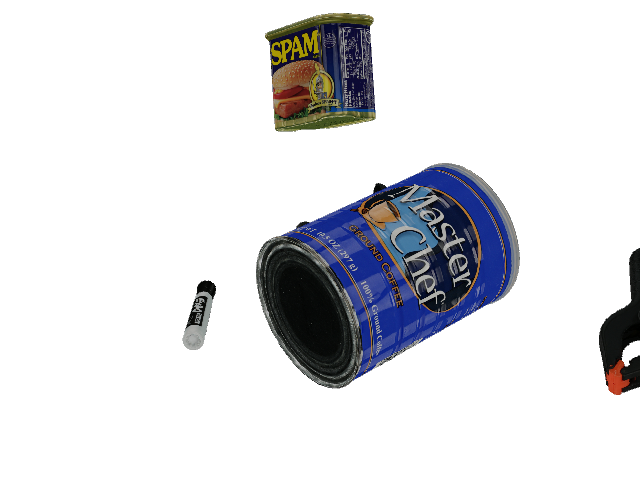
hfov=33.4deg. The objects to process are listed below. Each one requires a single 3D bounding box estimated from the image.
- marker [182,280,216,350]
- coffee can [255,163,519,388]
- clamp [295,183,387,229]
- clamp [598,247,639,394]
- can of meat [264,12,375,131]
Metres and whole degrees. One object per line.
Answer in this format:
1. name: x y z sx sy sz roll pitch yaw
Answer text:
1. marker: -0.112 0.067 0.999 0.020 0.020 0.121 0 21 0
2. coffee can: 0.044 0.020 0.693 0.140 0.103 0.103 -25 14 -31
3. clamp: 0.084 0.015 1.246 0.164 0.036 0.210 -22 52 -39
4. clamp: 0.300 0.069 0.973 0.171 0.039 0.120 -34 38 -26
5. can of meat: 0.000 -0.138 0.893 0.057 0.084 0.102 -4 1 -37
